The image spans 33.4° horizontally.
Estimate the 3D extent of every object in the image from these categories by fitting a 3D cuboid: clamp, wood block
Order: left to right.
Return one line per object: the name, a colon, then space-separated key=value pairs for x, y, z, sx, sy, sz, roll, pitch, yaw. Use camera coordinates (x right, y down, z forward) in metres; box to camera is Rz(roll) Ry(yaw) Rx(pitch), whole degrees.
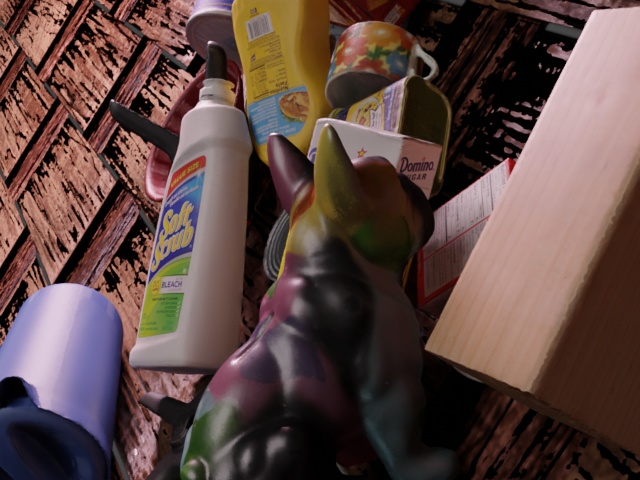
clamp: x=-0.103 y=0.167 z=0.840 sx=0.210 sy=0.036 sz=0.164 roll=-29 pitch=34 yaw=41
clamp: x=-0.101 y=-0.093 z=0.975 sx=0.120 sy=0.171 sz=0.039 roll=-38 pitch=-2 yaw=13
wood block: x=0.152 y=-0.008 z=0.551 sx=0.090 sy=0.090 sz=0.206 roll=17 pitch=79 yaw=61

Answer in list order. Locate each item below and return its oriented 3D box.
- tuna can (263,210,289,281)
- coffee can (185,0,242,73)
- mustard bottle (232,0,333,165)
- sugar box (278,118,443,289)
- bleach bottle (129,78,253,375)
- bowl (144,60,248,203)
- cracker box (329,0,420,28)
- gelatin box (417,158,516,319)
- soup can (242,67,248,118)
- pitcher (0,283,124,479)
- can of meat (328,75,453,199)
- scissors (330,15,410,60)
tuna can: x=-0.006 y=0.001 z=0.846 sx=0.086 sy=0.033 sz=0.086 roll=-38 pitch=36 yaw=34
coffee can: x=-0.070 y=-0.258 z=1.110 sx=0.103 sy=0.102 sz=0.140 roll=-16 pitch=51 yaw=51
mustard bottle: x=-0.024 y=-0.119 z=0.899 sx=0.096 sy=0.058 sz=0.191 roll=-11 pitch=86 yaw=47
sugar box: x=0.018 y=0.010 z=0.730 sx=0.093 sy=0.048 sz=0.176 roll=20 pitch=101 yaw=49
bleach bottle: x=-0.104 y=-0.013 z=0.914 sx=0.103 sy=0.068 sz=0.251 roll=-10 pitch=71 yaw=51
bowl: x=-0.110 y=-0.099 z=1.077 sx=0.162 sy=0.055 sz=0.162 roll=-38 pitch=36 yaw=34
cracker box: x=0.045 y=-0.278 z=0.967 sx=0.164 sy=0.072 sz=0.214 roll=-52 pitch=29 yaw=0
gelatin box: x=0.102 y=0.001 z=0.683 sx=0.089 sy=0.030 sz=0.073 roll=-37 pitch=35 yaw=36
soup can: x=-0.039 y=-0.153 z=1.004 sx=0.069 sy=0.068 sz=0.102 roll=-42 pitch=34 yaw=29
pitcher: x=-0.245 y=0.151 z=0.981 sx=0.149 sy=0.145 sz=0.243 roll=-49 pitch=19 yaw=19
can of meat: x=0.048 y=-0.065 z=0.799 sx=0.084 sy=0.057 sz=0.102 roll=-23 pitch=46 yaw=45
scissors: x=0.013 y=-0.183 z=0.998 sx=0.202 sy=0.016 sz=0.096 roll=8 pitch=65 yaw=59
